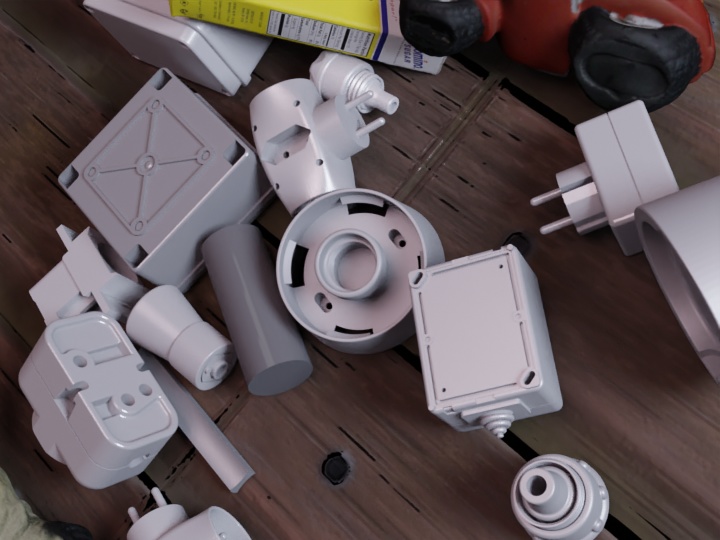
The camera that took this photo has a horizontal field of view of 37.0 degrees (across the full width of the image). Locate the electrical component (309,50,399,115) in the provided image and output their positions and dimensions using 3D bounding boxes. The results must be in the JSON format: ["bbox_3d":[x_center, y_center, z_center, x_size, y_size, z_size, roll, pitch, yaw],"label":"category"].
[{"bbox_3d":[-0.002,-0.117,0.690,0.061,0.035,0.035,32,85,28],"label":"electrical component"}]

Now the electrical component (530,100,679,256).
[{"bbox_3d":[0.132,-0.043,0.592,0.077,0.047,0.065,-22,63,15],"label":"electrical component"}]

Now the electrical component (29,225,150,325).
[{"bbox_3d":[-0.181,0.014,0.714,0.064,0.042,0.081,-41,59,6],"label":"electrical component"}]

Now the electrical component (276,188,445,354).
[{"bbox_3d":[0.000,0.000,0.639,0.099,0.064,0.099,-3,80,14],"label":"electrical component"}]

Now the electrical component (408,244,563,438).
[{"bbox_3d":[0.070,0.045,0.577,0.062,0.061,0.096,-16,65,17],"label":"electrical component"}]

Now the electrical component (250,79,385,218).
[{"bbox_3d":[-0.021,-0.083,0.665,0.079,0.043,0.077,-27,77,23],"label":"electrical component"}]

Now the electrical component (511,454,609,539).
[{"bbox_3d":[0.096,0.113,0.538,0.048,0.062,0.048,-9,67,21],"label":"electrical component"}]

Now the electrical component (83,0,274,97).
[{"bbox_3d":[-0.124,-0.174,0.742,0.113,0.078,0.057,26,79,30],"label":"electrical component"}]

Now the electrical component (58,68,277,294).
[{"bbox_3d":[-0.125,-0.058,0.709,0.108,0.056,0.109,-46,59,1],"label":"electrical component"}]

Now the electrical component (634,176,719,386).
[{"bbox_3d":[0.185,0.004,0.518,0.060,0.108,0.108,-27,61,6],"label":"electrical component"}]

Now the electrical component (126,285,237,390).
[{"bbox_3d":[-0.108,0.044,0.670,0.065,0.044,0.044,36,87,26],"label":"electrical component"}]

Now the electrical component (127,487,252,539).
[{"bbox_3d":[-0.109,0.163,0.622,0.077,0.043,0.079,-40,60,5],"label":"electrical component"}]

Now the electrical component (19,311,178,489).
[{"bbox_3d":[-0.163,0.082,0.658,0.095,0.054,0.059,53,127,17],"label":"electrical component"}]
